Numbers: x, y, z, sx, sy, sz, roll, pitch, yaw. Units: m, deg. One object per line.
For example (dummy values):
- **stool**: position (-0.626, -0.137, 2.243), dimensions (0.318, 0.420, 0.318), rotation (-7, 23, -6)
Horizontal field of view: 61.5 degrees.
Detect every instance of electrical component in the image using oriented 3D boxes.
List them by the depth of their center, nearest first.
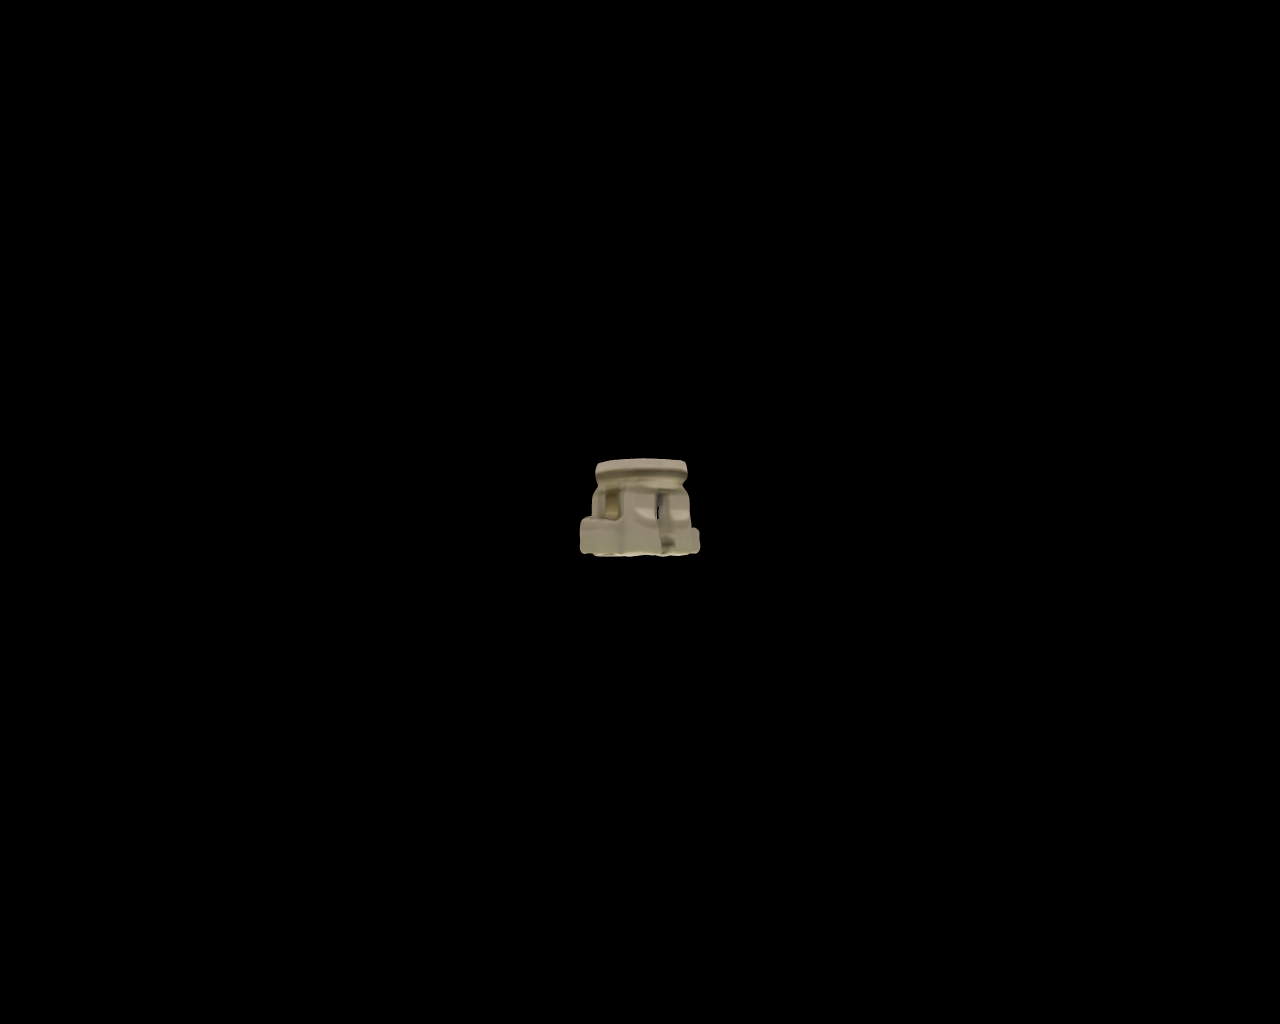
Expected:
- **electrical component**: position (0.001, -0.003, 0.650), dimensions (0.078, 0.057, 0.058), rotation (3, -5, -37)
